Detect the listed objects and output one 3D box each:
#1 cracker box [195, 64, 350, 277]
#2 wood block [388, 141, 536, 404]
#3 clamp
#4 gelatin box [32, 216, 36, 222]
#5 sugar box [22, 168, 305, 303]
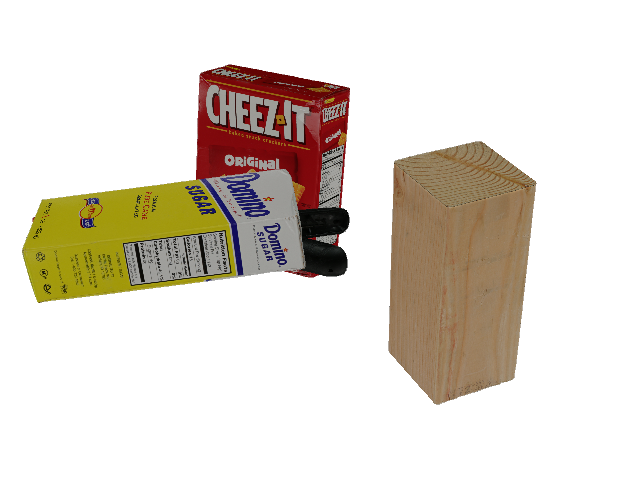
[{"bbox_3d":[-0.060,-0.079,1.217,0.164,0.214,0.072,15,24,26],"label":"cracker box"},{"bbox_3d":[0.121,0.029,0.945,0.090,0.206,0.091,-15,35,-21],"label":"wood block"},{"bbox_3d":[-0.071,-0.004,0.902,0.210,0.036,0.164,2,13,-5],"label":"clamp"},{"bbox_3d":[-0.232,-0.006,1.057,0.089,0.030,0.073,-18,44,-17],"label":"gelatin box"},{"bbox_3d":[-0.102,-0.006,0.714,0.176,0.048,0.093,-10,25,-2],"label":"sugar box"}]
